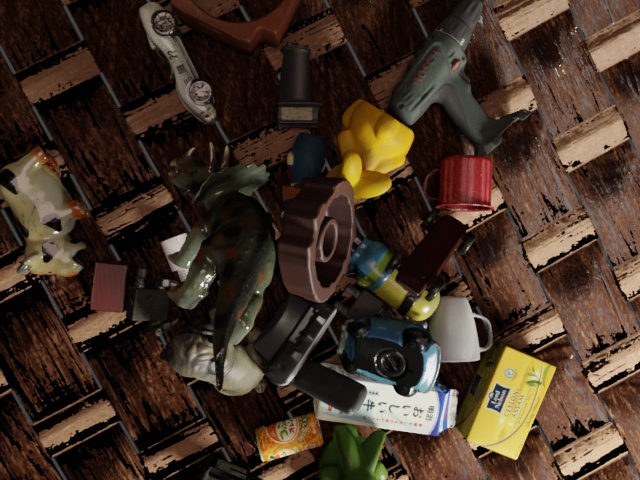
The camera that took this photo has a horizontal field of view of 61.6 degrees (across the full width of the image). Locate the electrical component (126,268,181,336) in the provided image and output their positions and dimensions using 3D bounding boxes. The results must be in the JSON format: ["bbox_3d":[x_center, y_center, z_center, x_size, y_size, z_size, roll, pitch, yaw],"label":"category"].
[{"bbox_3d":[-0.263,0.100,0.857,0.078,0.045,0.102,16,86,-45],"label":"electrical component"}]

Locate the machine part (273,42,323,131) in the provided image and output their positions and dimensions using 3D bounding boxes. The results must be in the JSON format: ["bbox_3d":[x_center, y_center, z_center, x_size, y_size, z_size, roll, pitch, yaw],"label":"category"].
[{"bbox_3d":[-0.038,-0.249,0.876,0.084,0.039,0.138,-3,94,4],"label":"machine part"}]

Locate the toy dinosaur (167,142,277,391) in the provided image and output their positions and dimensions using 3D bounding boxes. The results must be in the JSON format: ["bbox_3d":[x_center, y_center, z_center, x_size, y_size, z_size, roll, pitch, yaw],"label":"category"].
[{"bbox_3d":[-0.121,0.004,0.753,0.131,0.405,0.192,19,112,-34],"label":"toy dinosaur"}]

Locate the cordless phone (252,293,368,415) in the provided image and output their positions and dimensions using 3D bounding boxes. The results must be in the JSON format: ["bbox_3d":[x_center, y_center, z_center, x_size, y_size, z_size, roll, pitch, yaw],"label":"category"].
[{"bbox_3d":[0.006,0.170,0.812,0.184,0.088,0.146,19,60,33],"label":"cordless phone"}]

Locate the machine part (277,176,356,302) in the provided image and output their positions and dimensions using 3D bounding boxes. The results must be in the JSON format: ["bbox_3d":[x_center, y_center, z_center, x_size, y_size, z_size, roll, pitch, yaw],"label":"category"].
[{"bbox_3d":[-0.002,-0.002,0.771,0.056,0.179,0.179,10,91,22],"label":"machine part"}]

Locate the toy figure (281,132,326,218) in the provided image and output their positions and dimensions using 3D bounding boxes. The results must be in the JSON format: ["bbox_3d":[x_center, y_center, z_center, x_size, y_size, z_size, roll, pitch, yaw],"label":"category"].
[{"bbox_3d":[-0.028,-0.095,0.872,0.064,0.058,0.154,14,95,1],"label":"toy figure"}]

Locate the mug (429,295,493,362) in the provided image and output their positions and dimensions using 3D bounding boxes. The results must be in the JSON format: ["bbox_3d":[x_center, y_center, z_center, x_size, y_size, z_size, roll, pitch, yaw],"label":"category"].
[{"bbox_3d":[0.230,0.144,0.889,0.110,0.081,0.107,-4,83,0],"label":"mug"}]

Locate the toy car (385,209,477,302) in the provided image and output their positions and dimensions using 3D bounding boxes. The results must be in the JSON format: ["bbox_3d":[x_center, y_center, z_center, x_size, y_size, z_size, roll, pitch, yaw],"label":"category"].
[{"bbox_3d":[0.175,0.024,0.845,0.089,0.053,0.202,36,47,10],"label":"toy car"}]

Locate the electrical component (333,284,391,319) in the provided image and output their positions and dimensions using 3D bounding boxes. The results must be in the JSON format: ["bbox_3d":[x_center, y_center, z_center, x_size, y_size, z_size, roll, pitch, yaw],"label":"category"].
[{"bbox_3d":[0.072,0.118,0.904,0.094,0.021,0.063,35,89,-6],"label":"electrical component"}]

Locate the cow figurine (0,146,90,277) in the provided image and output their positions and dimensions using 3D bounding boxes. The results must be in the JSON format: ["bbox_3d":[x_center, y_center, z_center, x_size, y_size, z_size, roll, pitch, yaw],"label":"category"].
[{"bbox_3d":[-0.429,-0.030,0.830,0.127,0.085,0.194,-30,96,-9],"label":"cow figurine"}]

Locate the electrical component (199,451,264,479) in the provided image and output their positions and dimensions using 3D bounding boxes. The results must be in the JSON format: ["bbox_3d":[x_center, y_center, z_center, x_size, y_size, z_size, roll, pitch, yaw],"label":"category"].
[{"bbox_3d":[-0.137,0.397,0.873,0.119,0.075,0.047,26,89,-8],"label":"electrical component"}]

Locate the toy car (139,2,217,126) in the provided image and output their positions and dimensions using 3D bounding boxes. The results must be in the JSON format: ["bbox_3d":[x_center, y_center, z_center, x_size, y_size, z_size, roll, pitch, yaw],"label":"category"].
[{"bbox_3d":[-0.218,-0.272,0.842,0.056,0.073,0.201,-27,94,-7],"label":"toy car"}]

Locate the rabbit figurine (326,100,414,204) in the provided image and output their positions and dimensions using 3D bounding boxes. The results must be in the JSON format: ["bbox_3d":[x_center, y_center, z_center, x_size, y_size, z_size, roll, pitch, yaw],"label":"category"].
[{"bbox_3d":[0.070,-0.118,0.845,0.122,0.162,0.173,33,107,-17],"label":"rabbit figurine"}]

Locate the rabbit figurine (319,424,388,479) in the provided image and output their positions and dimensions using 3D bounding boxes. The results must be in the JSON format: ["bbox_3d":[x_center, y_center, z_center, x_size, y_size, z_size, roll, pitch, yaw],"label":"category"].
[{"bbox_3d":[0.063,0.370,0.838,0.121,0.170,0.159,7,92,-5],"label":"rabbit figurine"}]

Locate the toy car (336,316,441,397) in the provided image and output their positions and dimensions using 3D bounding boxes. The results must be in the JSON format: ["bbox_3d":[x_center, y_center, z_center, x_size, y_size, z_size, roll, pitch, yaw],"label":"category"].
[{"bbox_3d":[0.114,0.170,0.854,0.162,0.103,0.109,13,108,18],"label":"toy car"}]

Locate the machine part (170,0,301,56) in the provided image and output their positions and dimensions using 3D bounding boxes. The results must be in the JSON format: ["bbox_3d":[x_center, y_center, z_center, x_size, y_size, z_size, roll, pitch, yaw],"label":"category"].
[{"bbox_3d":[-0.127,-0.410,0.839,0.201,0.087,0.201,25,92,-5],"label":"machine part"}]

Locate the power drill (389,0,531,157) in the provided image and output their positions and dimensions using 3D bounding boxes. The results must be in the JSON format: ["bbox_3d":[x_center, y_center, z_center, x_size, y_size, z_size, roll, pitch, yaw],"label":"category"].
[{"bbox_3d":[0.242,-0.251,0.876,0.207,0.086,0.232,43,90,-8],"label":"power drill"}]

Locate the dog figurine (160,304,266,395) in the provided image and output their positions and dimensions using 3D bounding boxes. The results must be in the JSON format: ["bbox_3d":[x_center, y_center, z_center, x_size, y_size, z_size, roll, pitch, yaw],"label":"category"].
[{"bbox_3d":[-0.147,0.189,0.806,0.172,0.190,0.121,32,90,-6],"label":"dog figurine"}]

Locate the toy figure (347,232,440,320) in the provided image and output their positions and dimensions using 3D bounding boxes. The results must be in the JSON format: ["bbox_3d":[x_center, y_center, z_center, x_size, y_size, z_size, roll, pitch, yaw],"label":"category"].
[{"bbox_3d":[0.111,0.062,0.871,0.180,0.089,0.082,41,97,-7],"label":"toy figure"}]

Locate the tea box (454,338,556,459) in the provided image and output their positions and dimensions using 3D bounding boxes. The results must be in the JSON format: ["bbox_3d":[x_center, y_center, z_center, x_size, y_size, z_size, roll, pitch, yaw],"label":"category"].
[{"bbox_3d":[0.309,0.264,0.904,0.098,0.068,0.169,22,91,-6],"label":"tea box"}]
